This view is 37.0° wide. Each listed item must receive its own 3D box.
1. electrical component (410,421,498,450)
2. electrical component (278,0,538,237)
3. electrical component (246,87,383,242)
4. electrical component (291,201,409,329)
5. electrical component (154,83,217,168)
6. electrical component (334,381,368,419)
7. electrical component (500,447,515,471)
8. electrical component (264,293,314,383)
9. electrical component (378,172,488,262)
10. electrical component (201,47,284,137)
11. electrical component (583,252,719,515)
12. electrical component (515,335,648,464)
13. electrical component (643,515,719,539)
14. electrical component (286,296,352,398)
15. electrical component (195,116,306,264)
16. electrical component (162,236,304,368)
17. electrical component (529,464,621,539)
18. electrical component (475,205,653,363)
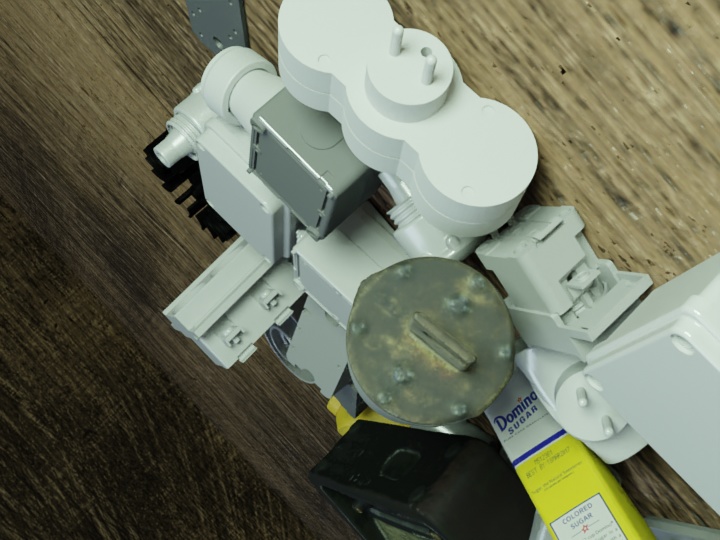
[{"bbox_3d":[0.077,0.135,0.861,0.065,0.044,0.044,32,159,29],"label":"electrical component"},{"bbox_3d":[0.020,-0.080,0.470,0.138,0.052,0.073,44,164,11],"label":"electrical component"},{"bbox_3d":[-0.019,-0.064,0.592,0.061,0.061,0.096,45,164,6],"label":"electrical component"},{"bbox_3d":[0.000,0.000,0.696,0.096,0.061,0.061,43,163,13],"label":"electrical component"},{"bbox_3d":[-0.117,-0.098,0.760,0.048,0.062,0.048,43,164,16],"label":"electrical component"},{"bbox_3d":[-0.001,0.078,0.897,0.050,0.056,0.089,43,163,14],"label":"electrical component"},{"bbox_3d":[0.116,0.154,0.815,0.035,0.035,0.061,34,158,38],"label":"electrical component"},{"bbox_3d":[-0.045,0.053,0.979,0.099,0.064,0.099,40,149,30],"label":"electrical component"},{"bbox_3d":[0.035,-0.030,0.565,0.062,0.048,0.048,53,164,-3],"label":"electrical component"},{"bbox_3d":[-0.062,-0.102,0.641,0.055,0.045,0.045,39,162,27],"label":"electrical component"},{"bbox_3d":[0.157,0.050,0.422,0.108,0.056,0.108,46,164,5],"label":"electrical component"},{"bbox_3d":[0.116,0.062,0.545,0.077,0.044,0.079,48,-166,-3],"label":"electrical component"},{"bbox_3d":[0.198,0.190,0.641,0.078,0.063,0.121,49,164,-6],"label":"electrical component"},{"bbox_3d":[-0.011,0.044,0.808,0.050,0.056,0.089,43,143,15],"label":"electrical component"},{"bbox_3d":[-0.062,-0.061,0.718,0.078,0.057,0.113,44,164,11],"label":"electrical component"},{"bbox_3d":[-0.084,0.014,0.837,0.063,0.121,0.079,49,165,-16],"label":"electrical component"},{"bbox_3d":[0.140,0.156,0.713,0.043,0.077,0.079,15,-158,4],"label":"electrical component"},{"bbox_3d":[0.091,0.004,0.507,0.063,0.042,0.081,54,162,-19],"label":"electrical component"}]
